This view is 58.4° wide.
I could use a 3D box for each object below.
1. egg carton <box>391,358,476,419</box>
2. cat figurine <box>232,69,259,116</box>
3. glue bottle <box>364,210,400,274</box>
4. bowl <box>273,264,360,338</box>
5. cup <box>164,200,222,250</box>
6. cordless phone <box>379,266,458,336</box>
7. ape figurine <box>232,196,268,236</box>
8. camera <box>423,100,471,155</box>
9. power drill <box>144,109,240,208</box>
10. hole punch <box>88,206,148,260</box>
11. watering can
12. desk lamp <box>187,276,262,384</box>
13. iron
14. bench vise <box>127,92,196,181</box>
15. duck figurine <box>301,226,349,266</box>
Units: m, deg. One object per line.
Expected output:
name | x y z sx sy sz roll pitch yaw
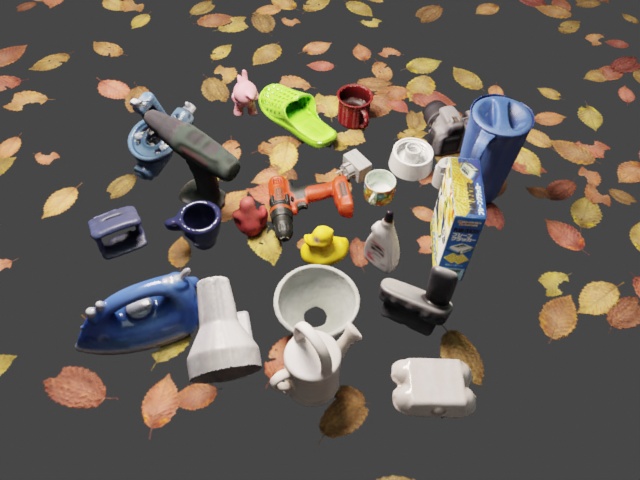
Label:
egg carton | 0.204 0.268 1.035 0.150 0.069 0.107 1 53 -2
cat figurine | -0.194 -0.386 1.483 0.067 0.118 0.127 -2 53 -3
glue bottle | 0.132 -0.004 1.173 0.078 0.173 0.037 35 59 22
bowl | -0.007 0.134 1.124 0.167 0.075 0.167 1 53 -1
cup | -0.264 -0.020 1.218 0.118 0.095 0.091 -10 54 -9
cordless phone | 0.191 0.089 1.097 0.147 0.185 0.094 19 55 12
ape figurine | -0.154 -0.059 1.253 0.078 0.092 0.076 4 53 1
camera | 0.329 -0.301 1.451 0.143 0.101 0.136 -12 54 -11
power drill | -0.276 -0.165 1.255 0.229 0.208 0.076 25 56 16
hole punch | -0.436 -0.028 1.219 0.109 0.091 0.101 -23 57 -18
watering can | -0.008 0.202 0.997 0.100 0.194 0.173 30 57 19
desk lamp | -0.171 0.173 1.000 0.118 0.214 0.203 -10 54 -9
iron | -0.344 0.130 1.071 0.259 0.141 0.118 -19 56 -16
bench vise | -0.375 -0.273 1.325 0.121 0.220 0.207 11 53 6
duck figurine | 0.011 0.004 1.216 0.104 0.086 0.077 -6 53 -6
